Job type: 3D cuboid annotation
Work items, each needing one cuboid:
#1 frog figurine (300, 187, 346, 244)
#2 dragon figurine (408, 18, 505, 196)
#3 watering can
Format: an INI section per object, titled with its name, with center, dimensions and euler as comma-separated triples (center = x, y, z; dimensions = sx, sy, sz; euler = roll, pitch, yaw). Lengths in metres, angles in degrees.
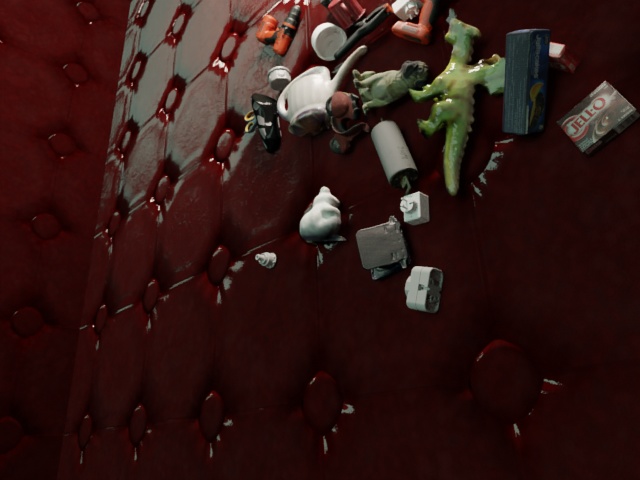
[frog figurine]
center = 0.004, -0.071, 1.412
dimensions = 0.136, 0.123, 0.160
euler = 161, 108, -64
[dragon figurine]
center = 0.343, -0.321, 1.165
dimensions = 0.240, 0.121, 0.417
euler = -25, 66, 30
[watering can]
center = 0.004, -0.447, 1.578
dimensions = 0.344, 0.103, 0.229
euler = -20, 61, 31
